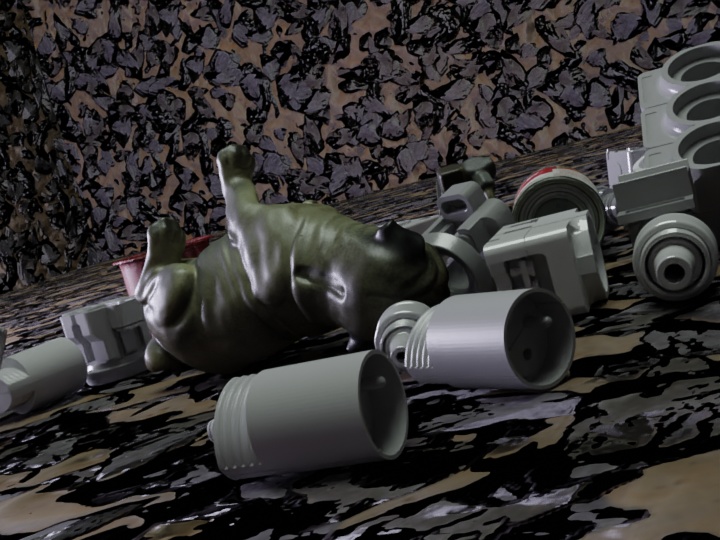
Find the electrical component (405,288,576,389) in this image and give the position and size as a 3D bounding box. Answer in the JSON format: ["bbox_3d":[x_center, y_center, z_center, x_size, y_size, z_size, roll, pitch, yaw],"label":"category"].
[{"bbox_3d":[0.053,0.032,0.489,0.043,0.043,0.081,-20,7,-36],"label":"electrical component"}]

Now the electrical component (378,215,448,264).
[{"bbox_3d":[0.000,0.000,0.852,0.109,0.056,0.109,-21,8,-43],"label":"electrical component"}]

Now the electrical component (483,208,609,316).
[{"bbox_3d":[0.111,-0.003,0.628,0.056,0.050,0.089,-14,6,18],"label":"electrical component"}]

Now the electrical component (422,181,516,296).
[{"bbox_3d":[0.068,-0.008,0.692,0.058,0.078,0.057,-9,26,46],"label":"electrical component"}]

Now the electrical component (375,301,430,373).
[{"bbox_3d":[0.024,0.037,0.557,0.035,0.035,0.061,-14,9,9],"label":"electrical component"}]

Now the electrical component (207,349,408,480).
[{"bbox_3d":[-0.026,0.060,0.435,0.081,0.043,0.043,-13,7,26],"label":"electrical component"}]

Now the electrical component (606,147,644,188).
[{"bbox_3d":[0.264,-0.078,0.904,0.096,0.061,0.061,-8,6,-4],"label":"electrical component"}]

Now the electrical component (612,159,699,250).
[{"bbox_3d":[0.175,-0.027,0.620,0.042,0.063,0.081,-13,7,20],"label":"electrical component"}]

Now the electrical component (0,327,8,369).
[{"bbox_3d":[-0.273,0.078,0.685,0.062,0.096,0.061,16,-15,-37],"label":"electrical component"}]

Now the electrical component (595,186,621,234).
[{"bbox_3d":[0.197,-0.049,0.874,0.040,0.040,0.078,-19,7,-29],"label":"electrical component"}]

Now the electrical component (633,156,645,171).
[{"bbox_3d":[0.260,-0.081,0.815,0.108,0.060,0.108,-26,10,5],"label":"electrical component"}]

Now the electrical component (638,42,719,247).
[{"bbox_3d":[0.238,-0.087,0.714,0.089,0.061,0.150,-13,35,21],"label":"electrical component"}]

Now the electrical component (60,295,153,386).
[{"bbox_3d":[-0.194,0.055,0.837,0.078,0.057,0.058,-10,8,42],"label":"electrical component"}]

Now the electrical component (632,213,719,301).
[{"bbox_3d":[0.162,-0.005,0.552,0.043,0.043,0.062,-13,8,19],"label":"electrical component"}]

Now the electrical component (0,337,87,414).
[{"bbox_3d":[-0.245,0.082,0.788,0.043,0.043,0.081,-11,8,36],"label":"electrical component"}]
